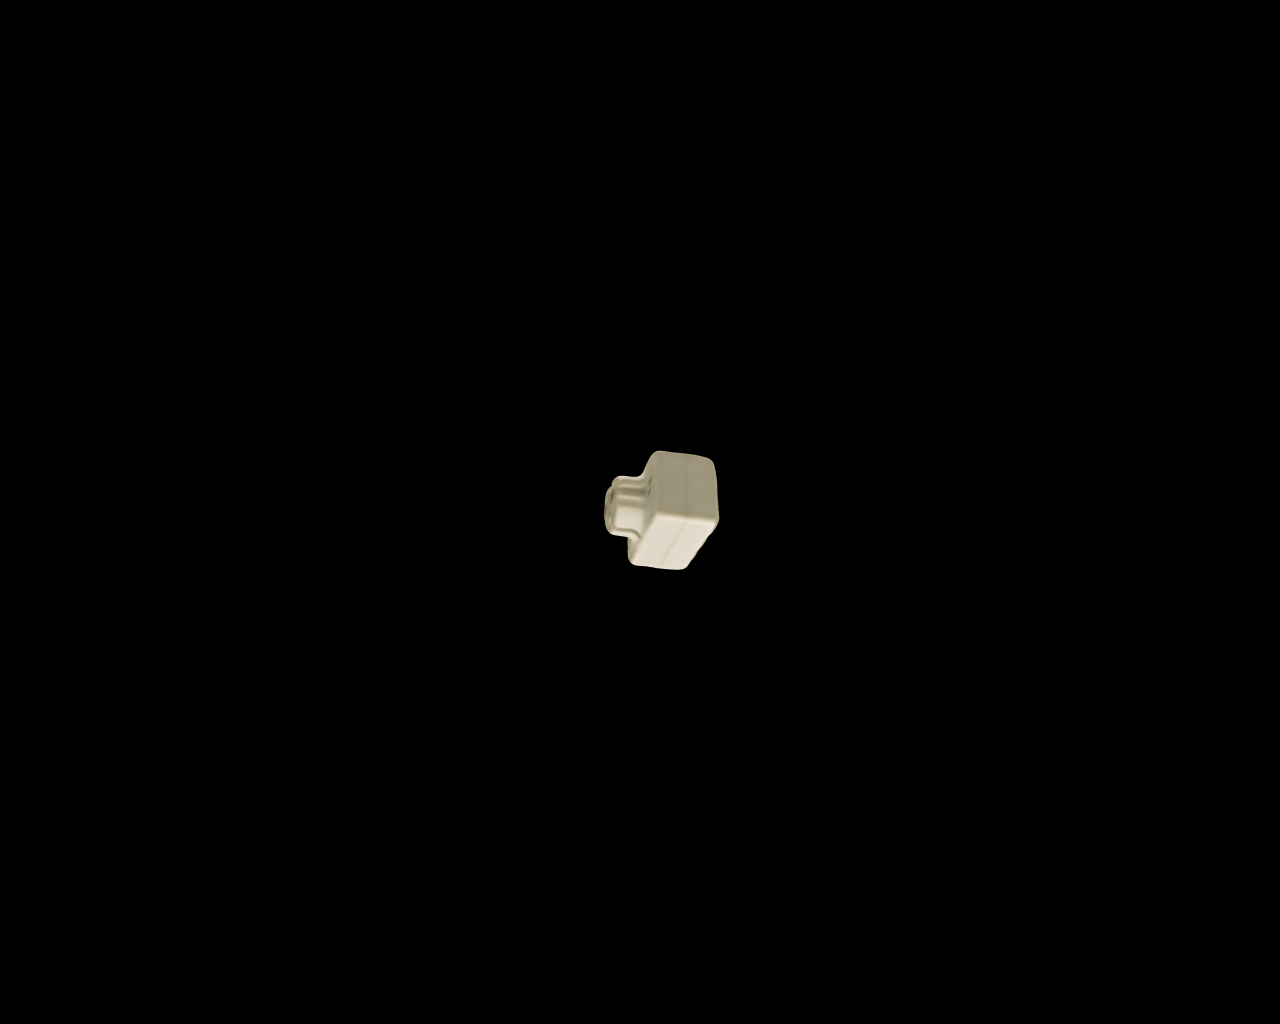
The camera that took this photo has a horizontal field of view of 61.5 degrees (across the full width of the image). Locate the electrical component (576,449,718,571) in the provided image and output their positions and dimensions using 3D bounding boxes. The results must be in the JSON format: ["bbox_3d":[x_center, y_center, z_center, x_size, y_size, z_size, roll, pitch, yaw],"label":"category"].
[{"bbox_3d":[0.001,-0.003,0.650,0.077,0.047,0.065,7,-31,-13],"label":"electrical component"}]
